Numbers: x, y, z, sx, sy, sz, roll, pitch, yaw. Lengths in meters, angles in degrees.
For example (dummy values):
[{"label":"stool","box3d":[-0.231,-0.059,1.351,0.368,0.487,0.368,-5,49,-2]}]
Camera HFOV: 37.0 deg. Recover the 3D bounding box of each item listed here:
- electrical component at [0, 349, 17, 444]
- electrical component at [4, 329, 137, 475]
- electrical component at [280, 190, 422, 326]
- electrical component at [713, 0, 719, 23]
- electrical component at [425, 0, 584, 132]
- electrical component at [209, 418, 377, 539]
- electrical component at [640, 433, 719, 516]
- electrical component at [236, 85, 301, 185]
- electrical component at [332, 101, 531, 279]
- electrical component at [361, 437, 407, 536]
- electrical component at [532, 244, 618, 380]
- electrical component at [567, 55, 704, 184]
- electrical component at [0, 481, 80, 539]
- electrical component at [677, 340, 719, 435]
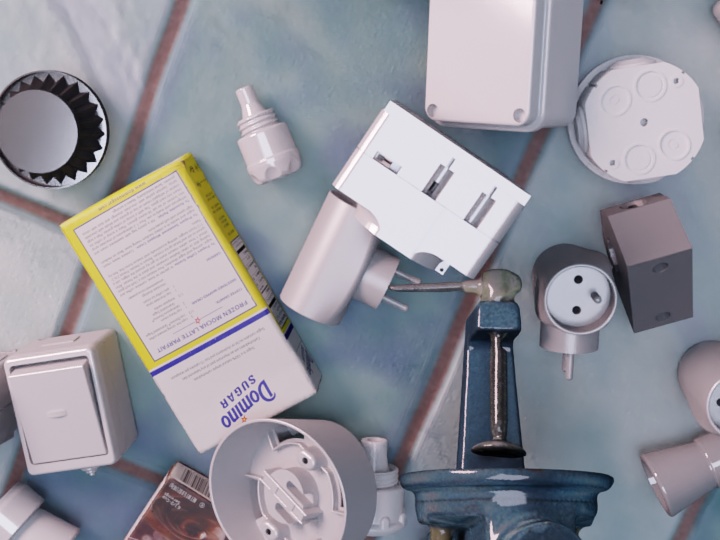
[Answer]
[{"label":"electrical component","box3d":[-0.267,0.093,0.702,0.062,0.096,0.061,-1,101,4]},{"label":"electrical component","box3d":[-0.191,0.094,0.715,0.062,0.061,0.096,-9,99,5]},{"label":"electrical component","box3d":[0.000,0.000,0.693,0.079,0.044,0.077,26,101,-1]},{"label":"electrical component","box3d":[0.264,-0.165,0.639,0.089,0.055,0.050,-36,96,9]},{"label":"electrical component","box3d":[0.085,-0.141,0.640,0.078,0.057,0.113,9,103,35]},{"label":"electrical component","box3d":[-0.041,0.142,0.689,0.099,0.064,0.099,-1,88,40]},{"label":"electrical component","box3d":[0.223,0.128,0.704,0.065,0.044,0.044,-25,98,3]},{"label":"electrical component","box3d":[-0.063,-0.087,0.687,0.035,0.035,0.061,-21,96,7]},{"label":"electrical component","box3d":[0.038,-0.049,0.628,0.089,0.150,0.061,34,99,-3]},{"label":"electrical component","box3d":[0.008,0.144,0.720,0.048,0.048,0.062,2,93,3]},{"label":"electrical component","box3d":[0.132,0.028,0.672,0.043,0.077,0.079,2,101,3]},{"label":"electrical component","box3d":[0.170,-0.092,0.661,0.080,0.051,0.080,1,100,4]},{"label":"electrical component","box3d":[-0.229,0.179,0.741,0.055,0.045,0.045,41,100,-3]},{"label":"electrical component","box3d":[0.247,0.070,0.672,0.079,0.077,0.043,-13,99,6]}]
